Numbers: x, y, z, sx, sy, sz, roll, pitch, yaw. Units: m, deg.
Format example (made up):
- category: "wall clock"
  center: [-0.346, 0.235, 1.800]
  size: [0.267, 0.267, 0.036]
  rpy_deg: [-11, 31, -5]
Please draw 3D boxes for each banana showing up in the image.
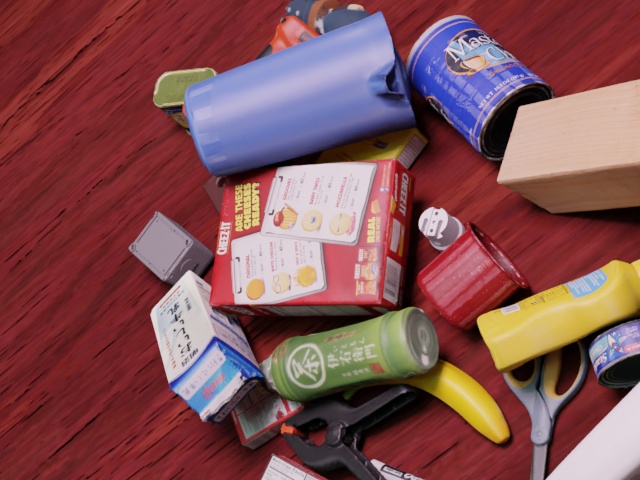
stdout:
- category: "banana"
  center: [0.115, 0.156, 1.120]
  size: [0.198, 0.037, 0.069]
  rpy_deg: [11, 99, 36]

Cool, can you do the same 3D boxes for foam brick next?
- category: "foam brick"
  center: [-0.099, -0.048, 1.324]
  size: [0.053, 0.051, 0.078]
  rpy_deg: [-41, 55, 9]

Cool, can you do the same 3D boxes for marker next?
- category: "marker"
  center: [0.102, 0.253, 1.092]
  size: [0.121, 0.020, 0.020]
  rpy_deg: [15, 77, 34]

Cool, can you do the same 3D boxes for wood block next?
- category: "wood block"
  center: [0.280, -0.088, 1.038]
  size: [0.206, 0.090, 0.091]
  rpy_deg: [-5, 63, 60]

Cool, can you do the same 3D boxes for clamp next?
- category: "clamp"
  center: [0.028, 0.218, 1.125]
  size: [0.172, 0.039, 0.120]
  rpy_deg: [-16, 52, 40]

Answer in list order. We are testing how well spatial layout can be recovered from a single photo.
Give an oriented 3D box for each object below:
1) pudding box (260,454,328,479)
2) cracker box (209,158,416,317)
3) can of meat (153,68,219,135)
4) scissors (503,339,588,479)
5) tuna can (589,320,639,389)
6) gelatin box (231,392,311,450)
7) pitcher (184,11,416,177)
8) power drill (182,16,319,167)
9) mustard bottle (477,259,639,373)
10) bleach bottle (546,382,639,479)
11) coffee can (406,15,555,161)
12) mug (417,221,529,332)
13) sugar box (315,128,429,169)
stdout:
- category: "pudding box"
  center: [-0.034, 0.298, 1.142]
  size: [0.090, 0.039, 0.113]
  rpy_deg: [21, 79, 36]
- category: "cracker box"
  center: [-0.008, 0.001, 1.186]
  size: [0.214, 0.072, 0.164]
  rpy_deg: [-3, 71, 28]
- category: "can of meat"
  center: [-0.155, -0.181, 1.395]
  size: [0.102, 0.083, 0.057]
  rpy_deg: [-1, 69, 30]
- category: "scissors"
  center: [0.206, 0.182, 1.064]
  size: [0.096, 0.016, 0.201]
  rpy_deg: [16, 78, 36]
- category: "tuna can"
  center: [0.297, 0.107, 0.999]
  size: [0.086, 0.086, 0.034]
  rpy_deg: [-24, 58, 20]
- category: "gelatin box"
  center: [-0.058, 0.184, 1.211]
  size: [0.089, 0.030, 0.073]
  rpy_deg: [-33, 56, 11]
- category: "pitcher"
  center: [-0.022, -0.157, 1.197]
  size: [0.243, 0.149, 0.145]
  rpy_deg: [-17, 62, 5]
- category: "power drill"
  center: [-0.047, -0.166, 1.312]
  size: [0.184, 0.057, 0.187]
  rpy_deg: [40, 81, 0]
- category: "mustard bottle"
  center: [0.251, 0.066, 1.038]
  size: [0.192, 0.096, 0.058]
  rpy_deg: [-24, 93, 7]
- category: "bleach bottle"
  center: [0.254, 0.213, 0.967]
  size: [0.251, 0.102, 0.068]
  rpy_deg: [-44, 53, 6]
- category: "coffee can"
  center: [0.175, -0.169, 1.181]
  size: [0.103, 0.102, 0.140]
  rpy_deg: [-44, 54, 7]
- category: "mug"
  center: [0.155, 0.036, 1.121]
  size: [0.081, 0.093, 0.117]
  rpy_deg: [-43, 23, 14]
- category: "sugar box"
  center: [0.038, -0.073, 1.257]
  size: [0.093, 0.048, 0.176]
  rpy_deg: [36, 88, 36]
